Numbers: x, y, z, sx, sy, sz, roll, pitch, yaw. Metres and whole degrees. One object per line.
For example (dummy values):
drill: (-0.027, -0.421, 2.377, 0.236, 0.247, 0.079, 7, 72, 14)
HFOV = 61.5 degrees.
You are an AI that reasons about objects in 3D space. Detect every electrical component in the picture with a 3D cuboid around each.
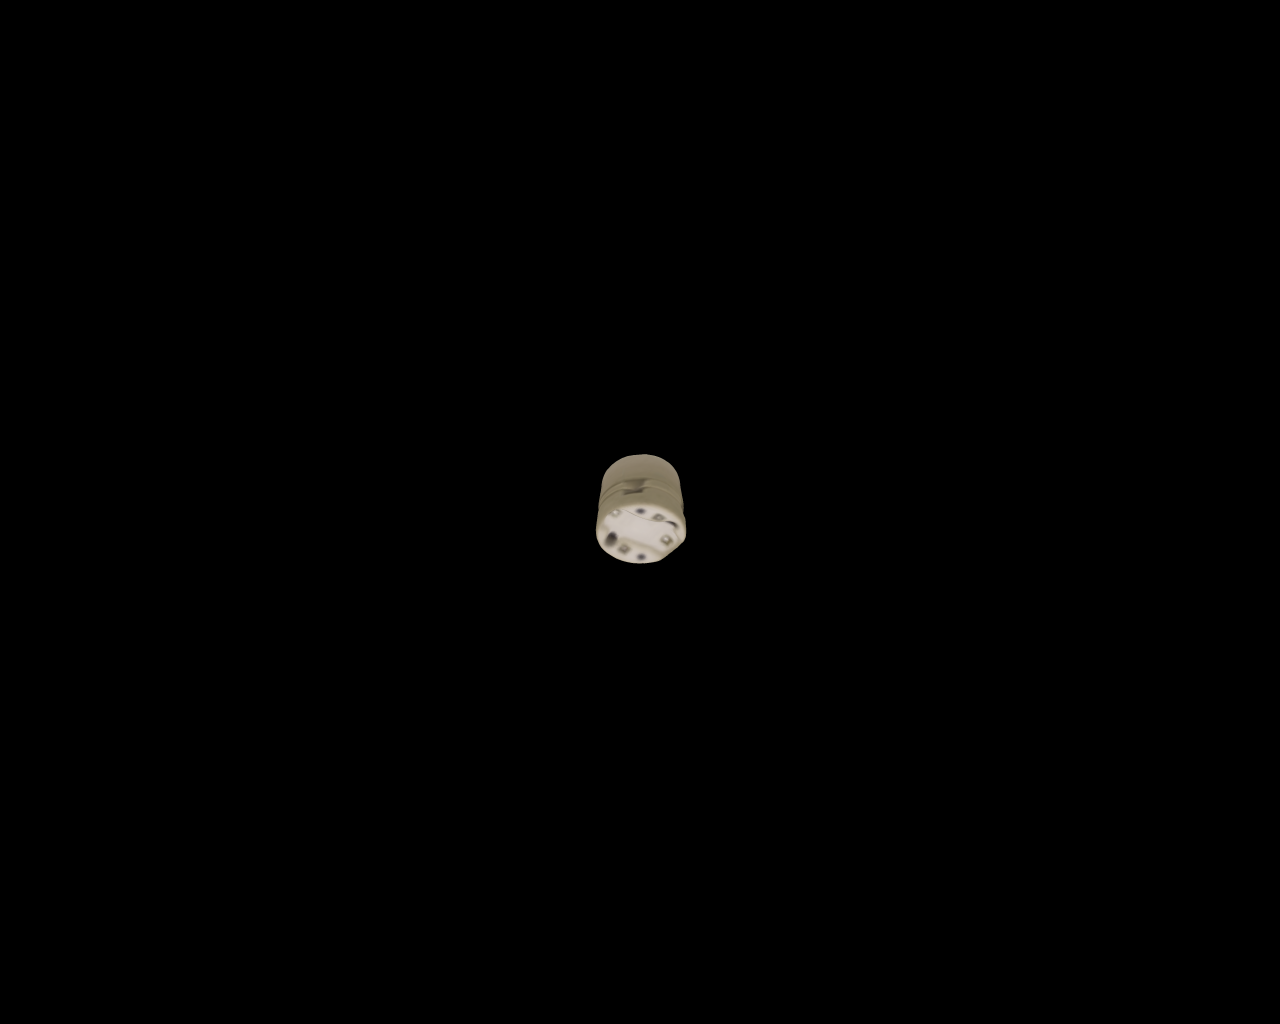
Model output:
electrical component: (0.001, -0.003, 0.650, 0.055, 0.055, 0.047, 0, 45, 0)
